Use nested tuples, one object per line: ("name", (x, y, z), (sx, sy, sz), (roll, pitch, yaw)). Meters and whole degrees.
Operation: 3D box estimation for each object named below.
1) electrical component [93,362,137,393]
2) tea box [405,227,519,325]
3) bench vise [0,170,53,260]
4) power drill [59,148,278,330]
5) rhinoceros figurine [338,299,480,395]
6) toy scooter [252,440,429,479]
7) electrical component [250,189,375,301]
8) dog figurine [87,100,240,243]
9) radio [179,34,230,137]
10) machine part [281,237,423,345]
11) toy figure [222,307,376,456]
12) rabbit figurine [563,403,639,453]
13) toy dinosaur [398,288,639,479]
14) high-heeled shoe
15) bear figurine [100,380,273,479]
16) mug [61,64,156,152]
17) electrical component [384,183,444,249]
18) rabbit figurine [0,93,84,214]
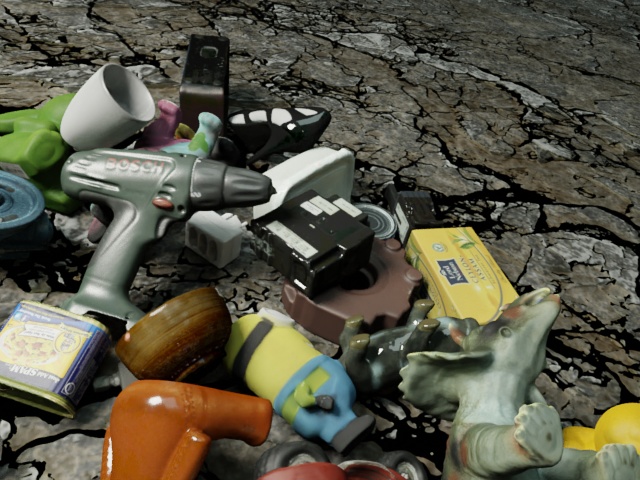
("electrical component", (-0.179, 0.150, 0.546), (0.094, 0.021, 0.063), (-8, 45, -24))
("tea box", (0.184, 0.062, 0.703), (0.098, 0.068, 0.170), (-4, 44, -19))
("bench vise", (-0.400, -0.054, 0.574), (0.223, 0.240, 0.129), (7, 34, -31))
("power drill", (-0.181, 0.000, 0.589), (0.232, 0.207, 0.086), (14, -4, 0))
("rhinoceros figurine", (0.111, 0.128, 0.582), (0.190, 0.112, 0.073), (-6, 12, -2))
("toy scooter", (0.029, 0.242, 0.448), (0.184, 0.075, 0.135), (12, 37, -24))
("electrical component", (-0.001, -0.002, 0.657), (0.134, 0.058, 0.115), (-29, 54, -35))
("dog figurine", (-0.216, -0.070, 0.735), (0.109, 0.191, 0.219), (25, 76, 16))
("radio", (-0.191, -0.248, 0.913), (0.073, 0.131, 0.230), (1, 42, -10))
("machine part", (0.040, 0.054, 0.686), (0.179, 0.056, 0.179), (6, 41, -5))
("toy figure", (-0.027, 0.143, 0.550), (0.089, 0.082, 0.180), (-24, 55, -37))
("rabbit figurine", (0.271, 0.209, 0.479), (0.162, 0.173, 0.122), (-8, 41, -17))
("toy dinosaur", (0.154, 0.237, 0.430), (0.131, 0.192, 0.404), (4, 77, -19))
("high-heeled shoe", (-0.065, -0.191, 0.851), (0.145, 0.086, 0.249), (-32, 32, 8))
("bear figurine", (-0.126, 0.217, 0.432), (0.131, 0.120, 0.196), (31, 54, -47))
("mug", (-0.276, -0.166, 0.677), (0.080, 0.107, 0.110), (31, 35, -52))
("electrical component", (0.135, -0.036, 0.799), (0.048, 0.074, 0.119), (0, 39, -13))
("rabbit figurine", (-0.376, -0.134, 0.752), (0.159, 0.121, 0.170), (4, 52, 24))
